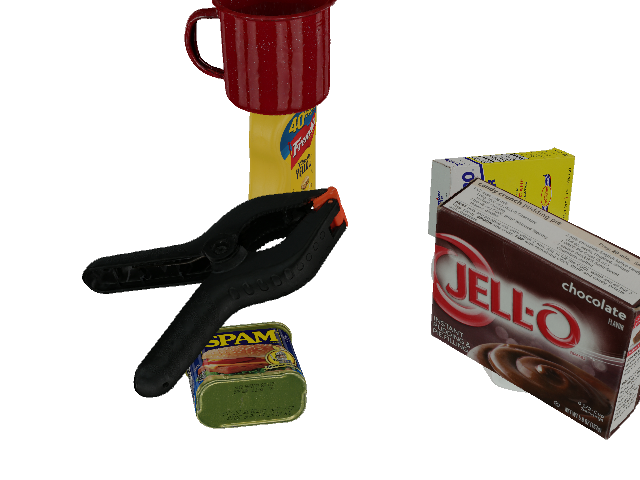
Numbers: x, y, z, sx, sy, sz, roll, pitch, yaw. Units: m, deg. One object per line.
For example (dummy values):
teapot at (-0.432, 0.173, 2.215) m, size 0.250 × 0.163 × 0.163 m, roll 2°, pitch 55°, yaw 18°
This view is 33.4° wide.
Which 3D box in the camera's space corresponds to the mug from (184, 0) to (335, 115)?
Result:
mug at (-0.046, -0.147, 0.809) m, size 0.117 × 0.081 × 0.093 m, roll 2°, pitch 33°, yaw 5°

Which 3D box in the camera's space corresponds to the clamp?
clamp at (-0.058, 0.025, 0.651) m, size 0.171 × 0.120 × 0.039 m, roll -25°, pitch -40°, yaw -1°

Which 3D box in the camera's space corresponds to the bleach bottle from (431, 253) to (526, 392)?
bleach bottle at (0.167, 0.052, 0.980) m, size 0.102 × 0.068 × 0.251 m, roll 4°, pitch 20°, yaw -10°

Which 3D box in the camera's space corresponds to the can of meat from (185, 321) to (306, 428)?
can of meat at (-0.067, 0.120, 0.946) m, size 0.102 × 0.057 × 0.084 m, roll -4°, pitch 27°, yaw -12°

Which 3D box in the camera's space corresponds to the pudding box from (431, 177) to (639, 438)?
pudding box at (0.108, 0.032, 0.525) m, size 0.114 × 0.090 × 0.039 m, roll 28°, pitch 51°, yaw 31°

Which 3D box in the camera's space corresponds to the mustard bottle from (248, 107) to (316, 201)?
mustard bottle at (-0.037, -0.109, 1.070) m, size 0.058 × 0.192 × 0.096 m, roll 19°, pitch 40°, yaw 21°

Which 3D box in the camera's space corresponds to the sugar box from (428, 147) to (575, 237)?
sugar box at (0.214, -0.054, 1.258) m, size 0.176 × 0.093 × 0.048 m, roll -9°, pitch 21°, yaw -26°
